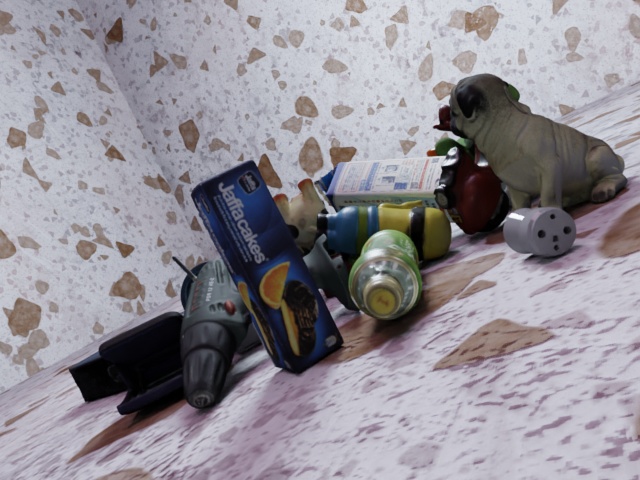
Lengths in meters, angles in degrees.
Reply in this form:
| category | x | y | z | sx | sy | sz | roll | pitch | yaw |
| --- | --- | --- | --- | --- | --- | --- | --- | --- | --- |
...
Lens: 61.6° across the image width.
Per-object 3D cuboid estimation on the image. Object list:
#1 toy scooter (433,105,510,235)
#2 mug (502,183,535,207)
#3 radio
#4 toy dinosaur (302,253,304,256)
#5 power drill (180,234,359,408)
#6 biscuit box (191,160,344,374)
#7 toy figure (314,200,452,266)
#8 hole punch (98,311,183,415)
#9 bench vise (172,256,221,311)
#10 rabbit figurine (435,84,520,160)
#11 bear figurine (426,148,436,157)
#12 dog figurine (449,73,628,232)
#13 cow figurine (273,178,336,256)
| category | x | y | z | sx | sy | sz | roll | pitch | yaw |
| --- | --- | --- | --- | --- | --- | --- | --- | --- | --- |
| toy scooter | 0.196 | -0.105 | 0.707 | 0.135 | 0.183 | 0.075 | 20 | -5 | -28 |
| mug | 0.268 | -0.074 | 0.818 | 0.107 | 0.081 | 0.109 | -37 | 18 | 49 |
| radio | -0.311 | 0.198 | 0.912 | 0.230 | 0.073 | 0.131 | -25 | 4 | 34 |
| toy dinosaur | -0.020 | 0.016 | 1.199 | 0.192 | 0.131 | 0.405 | -9 | 7 | 30 |
| power drill | -0.062 | 0.082 | 0.628 | 0.207 | 0.085 | 0.232 | -26 | 29 | -2 |
| biscuit box | -0.053 | 0.027 | 0.524 | 0.063 | 0.202 | 0.059 | -29 | 7 | -24 |
| toy figure | 0.083 | -0.006 | 0.714 | 0.180 | 0.082 | 0.089 | 2 | 21 | -2 |
| hole punch | -0.196 | 0.162 | 0.672 | 0.142 | 0.092 | 0.115 | -29 | -25 | -6 |
| bench vise | -0.169 | 0.063 | 0.948 | 0.223 | 0.129 | 0.240 | -55 | -4 | -4 |
| rabbit figurine | 0.291 | -0.168 | 0.972 | 0.159 | 0.121 | 0.170 | -35 | -9 | -22 |
| bear figurine | 0.235 | -0.115 | 1.186 | 0.120 | 0.132 | 0.196 | 6 | -9 | -29 |
| dog figurine | 0.256 | -0.123 | 0.629 | 0.172 | 0.190 | 0.121 | -26 | 4 | -24 |
| cow figurine | -0.002 | -0.003 | 0.870 | 0.085 | 0.127 | 0.194 | -24 | -22 | 3 |
